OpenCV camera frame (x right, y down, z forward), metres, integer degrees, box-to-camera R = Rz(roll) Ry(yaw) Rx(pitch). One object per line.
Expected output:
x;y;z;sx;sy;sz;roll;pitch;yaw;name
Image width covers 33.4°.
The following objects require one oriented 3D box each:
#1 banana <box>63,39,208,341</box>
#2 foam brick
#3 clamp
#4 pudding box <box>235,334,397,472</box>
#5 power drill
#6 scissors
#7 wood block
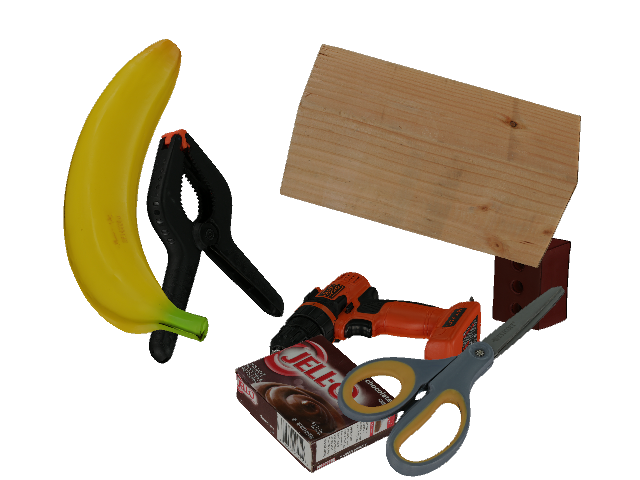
-0.101;-0.026;0.566;0.069;0.198;0.037;-5;-32;-8;banana
0.196;0.037;0.992;0.053;0.078;0.051;12;20;41;foam brick
-0.108;-0.001;1.015;0.036;0.210;0.164;-8;1;43;clamp
-0.004;0.132;0.883;0.089;0.039;0.114;-20;40;-30;pudding box
0.060;0.094;1.110;0.188;0.057;0.184;11;28;25;power drill
0.086;0.076;0.718;0.096;0.016;0.201;22;46;20;scissors
0.083;-0.066;0.815;0.206;0.090;0.090;16;43;2;wood block
